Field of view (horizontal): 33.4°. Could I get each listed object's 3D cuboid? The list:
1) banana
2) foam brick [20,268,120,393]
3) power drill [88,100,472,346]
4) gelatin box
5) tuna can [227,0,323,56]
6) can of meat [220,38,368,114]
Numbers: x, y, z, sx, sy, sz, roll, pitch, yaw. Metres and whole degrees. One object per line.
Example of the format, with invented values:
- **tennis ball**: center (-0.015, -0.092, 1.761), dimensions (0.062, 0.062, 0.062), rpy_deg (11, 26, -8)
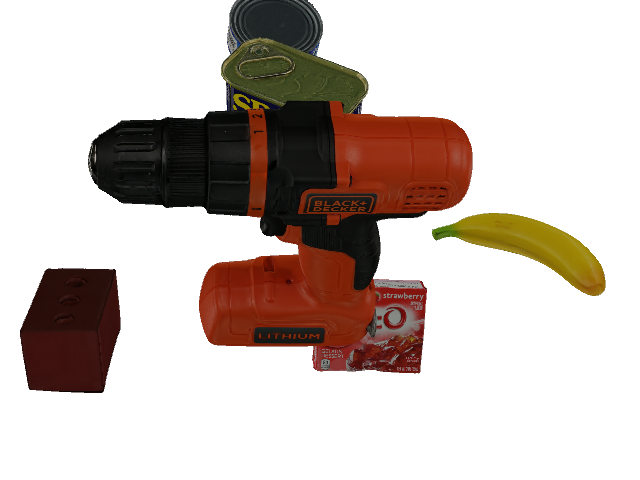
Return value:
- **banana**: center (0.202, 0.009, 1.027), dimensions (0.069, 0.037, 0.198), rpy_deg (-40, 38, -28)
- **foam brick**: center (-0.171, 0.061, 0.740), dimensions (0.053, 0.051, 0.078), rpy_deg (1, 31, -1)
- **power drill**: center (-0.026, -0.003, 0.572), dimensions (0.184, 0.057, 0.188), rpy_deg (1, -28, -7)
- **gelatin box**: center (0.040, 0.070, 0.873), dimensions (0.089, 0.073, 0.030), rpy_deg (2, 14, -4)
- **tuna can**: center (-0.042, -0.188, 0.976), dimensions (0.086, 0.086, 0.034), rpy_deg (0, -32, -11)
- **can of meat**: center (-0.020, -0.086, 0.770), dimensions (0.102, 0.084, 0.057), rpy_deg (23, 51, 17)
